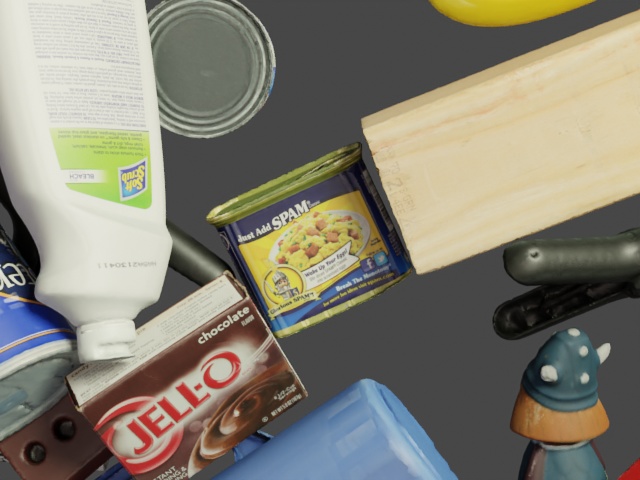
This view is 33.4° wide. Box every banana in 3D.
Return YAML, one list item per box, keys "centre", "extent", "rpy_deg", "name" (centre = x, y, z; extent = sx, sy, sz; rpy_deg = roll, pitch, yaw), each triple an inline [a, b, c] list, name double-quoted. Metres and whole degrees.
- centre: [0.142, -0.162, 0.610]
  extent: [0.198, 0.069, 0.037]
  rpy_deg: [-15, 54, 0]
  name: "banana"

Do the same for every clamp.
- centre: [0.178, 0.018, 0.625]
  extent: [0.171, 0.120, 0.039]
  rpy_deg: [-9, 72, -7]
  name: "clamp"
- centre: [-0.166, -0.025, 0.655]
  extent: [0.165, 0.036, 0.210]
  rpy_deg: [-27, 94, 12]
  name: "clamp"

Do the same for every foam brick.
- centre: [-0.151, 0.117, 0.656]
  extent: [0.078, 0.051, 0.053]
  rpy_deg: [-40, 81, -7]
  name: "foam brick"

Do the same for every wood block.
- centre: [0.135, -0.063, 0.609]
  extent: [0.206, 0.091, 0.090]
  rpy_deg: [-21, 98, 5]
  name: "wood block"

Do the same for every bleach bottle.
- centre: [-0.136, -0.059, 0.575]
  extent: [0.102, 0.068, 0.251]
  rpy_deg: [-3, 80, -33]
  name: "bleach bottle"

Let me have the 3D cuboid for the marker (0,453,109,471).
- centre: [-0.198, 0.135, 0.691]
  extent: [0.121, 0.020, 0.020]
  rpy_deg: [4, 99, 2]
  name: "marker"

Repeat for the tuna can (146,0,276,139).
- centre: [-0.069, -0.105, 0.639]
  extent: [0.086, 0.033, 0.086]
  rpy_deg: [0, 99, 2]
  name: "tuna can"

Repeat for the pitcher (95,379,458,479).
- centre: [-0.039, 0.186, 0.647]
  extent: [0.243, 0.145, 0.149]
  rpy_deg: [-37, 109, 4]
  name: "pitcher"

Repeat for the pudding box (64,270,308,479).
- centre: [-0.075, 0.084, 0.610]
  extent: [0.113, 0.039, 0.090]
  rpy_deg: [-35, 130, -10]
  name: "pudding box"

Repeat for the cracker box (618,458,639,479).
- centre: [0.263, 0.200, 0.629]
  extent: [0.164, 0.072, 0.213]
  rpy_deg: [-45, 112, 5]
  name: "cracker box"

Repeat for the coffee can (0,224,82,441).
- centre: [-0.210, 0.038, 0.599]
  extent: [0.103, 0.102, 0.140]
  rpy_deg: [-40, 75, 8]
  name: "coffee can"

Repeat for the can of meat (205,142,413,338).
- centre: [-0.004, 0.001, 0.643]
  extent: [0.102, 0.057, 0.084]
  rpy_deg: [-25, 100, 7]
  name: "can of meat"
